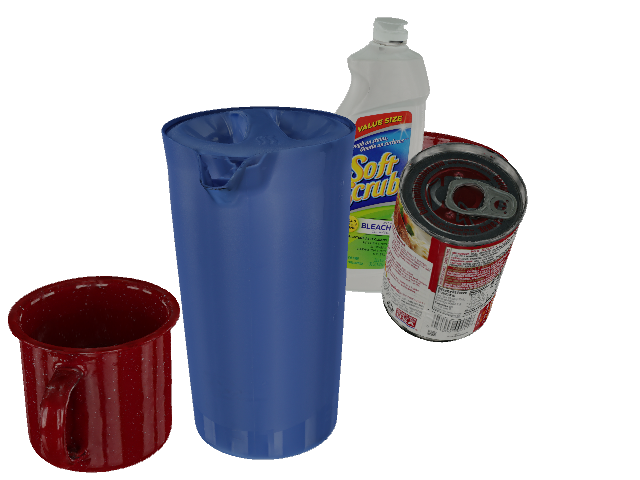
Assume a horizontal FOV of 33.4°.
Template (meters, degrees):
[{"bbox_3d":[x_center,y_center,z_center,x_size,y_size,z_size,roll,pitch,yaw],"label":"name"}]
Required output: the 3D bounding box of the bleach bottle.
[{"bbox_3d":[0.041,-0.078,0.982,0.102,0.251,0.068,5,22,-2],"label":"bleach bottle"}]

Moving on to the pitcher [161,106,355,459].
[{"bbox_3d":[-0.038,0.025,0.779,0.149,0.243,0.145,-11,22,-27],"label":"pitcher"}]

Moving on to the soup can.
[{"bbox_3d":[0.072,0.004,0.598,0.068,0.068,0.102,0,-36,-4],"label":"soup can"}]

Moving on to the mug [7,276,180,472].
[{"bbox_3d":[-0.126,0.080,0.590,0.093,0.081,0.117,4,23,5],"label":"mug"}]

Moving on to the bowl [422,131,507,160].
[{"bbox_3d":[0.142,-0.080,1.280,0.162,0.055,0.162,8,24,-4],"label":"bowl"}]
